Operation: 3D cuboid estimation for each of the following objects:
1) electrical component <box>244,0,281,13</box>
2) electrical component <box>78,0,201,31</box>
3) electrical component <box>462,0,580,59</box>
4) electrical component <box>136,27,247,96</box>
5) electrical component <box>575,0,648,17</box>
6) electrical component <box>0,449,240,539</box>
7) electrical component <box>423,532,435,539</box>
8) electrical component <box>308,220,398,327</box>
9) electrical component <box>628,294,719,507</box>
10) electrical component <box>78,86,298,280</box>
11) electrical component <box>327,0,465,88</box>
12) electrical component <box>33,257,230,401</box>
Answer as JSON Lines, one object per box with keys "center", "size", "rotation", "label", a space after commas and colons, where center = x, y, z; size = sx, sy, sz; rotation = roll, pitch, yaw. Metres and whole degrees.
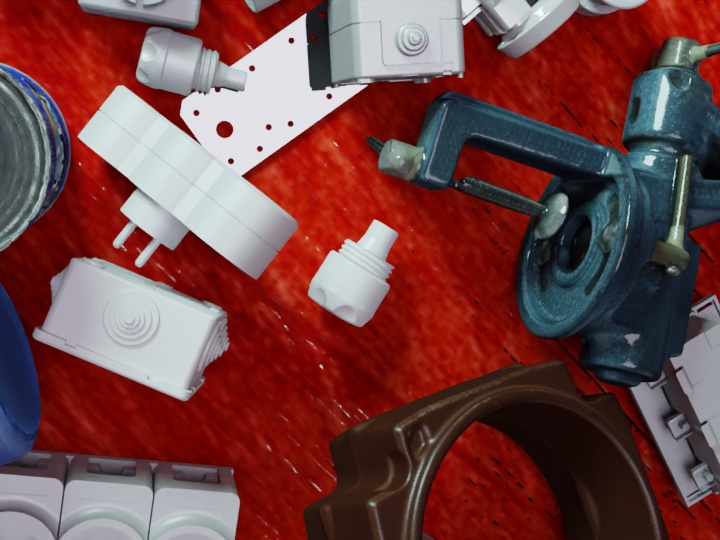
{"center": [-0.046, -0.200, 0.615], "size": [0.077, 0.044, 0.079], "rotation": [-30, 103, -6], "label": "electrical component"}
{"center": [-0.118, -0.162, 0.589], "size": [0.066, 0.077, 0.047], "rotation": [8, 97, -13], "label": "electrical component"}
{"center": [0.093, -0.165, 0.642], "size": [0.078, 0.058, 0.057], "rotation": [-42, 101, -2], "label": "electrical component"}
{"center": [-0.096, -0.117, 0.621], "size": [0.061, 0.035, 0.035], "rotation": [14, 95, -13], "label": "electrical component"}
{"center": [0.150, -0.178, 0.652], "size": [0.045, 0.055, 0.045], "rotation": [-2, 98, -11], "label": "electrical component"}
{"center": [-0.153, 0.162, 0.635], "size": [0.150, 0.062, 0.089], "rotation": [8, 96, -13], "label": "electrical component"}
{"center": [0.018, 0.184, 0.673], "size": [0.061, 0.062, 0.096], "rotation": [-46, 104, -2], "label": "electrical component"}
{"center": [0.000, 0.000, 0.653], "size": [0.043, 0.043, 0.062], "rotation": [32, 89, -14], "label": "electrical component"}
{"center": [0.229, 0.089, 0.702], "size": [0.079, 0.063, 0.121], "rotation": [-30, 103, -6], "label": "electrical component"}
{"center": [-0.107, -0.036, 0.595], "size": [0.138, 0.052, 0.073], "rotation": [38, 88, 22], "label": "electrical component"}
{"center": [0.020, -0.136, 0.605], "size": [0.062, 0.096, 0.061], "rotation": [-5, 98, -10], "label": "electrical component"}
{"center": [-0.124, 0.030, 0.603], "size": [0.100, 0.100, 0.048], "rotation": [23, 89, -2], "label": "electrical component"}
